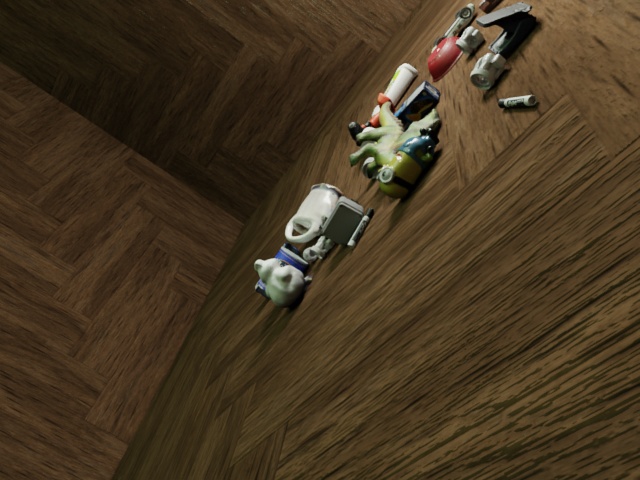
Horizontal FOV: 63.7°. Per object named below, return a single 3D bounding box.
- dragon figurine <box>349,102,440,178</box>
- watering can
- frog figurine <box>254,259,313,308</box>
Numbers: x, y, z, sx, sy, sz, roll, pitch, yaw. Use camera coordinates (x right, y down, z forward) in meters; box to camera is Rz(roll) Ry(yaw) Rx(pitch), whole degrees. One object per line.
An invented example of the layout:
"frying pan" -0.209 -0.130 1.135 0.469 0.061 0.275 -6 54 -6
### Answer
"dragon figurine" 0.221 -0.281 1.396 0.241 0.120 0.419 -12 46 39
"watering can" 0.005 -0.085 1.689 0.346 0.103 0.228 -7 48 56
"frog figurine" -0.121 0.115 1.483 0.135 0.158 0.125 -41 20 49
